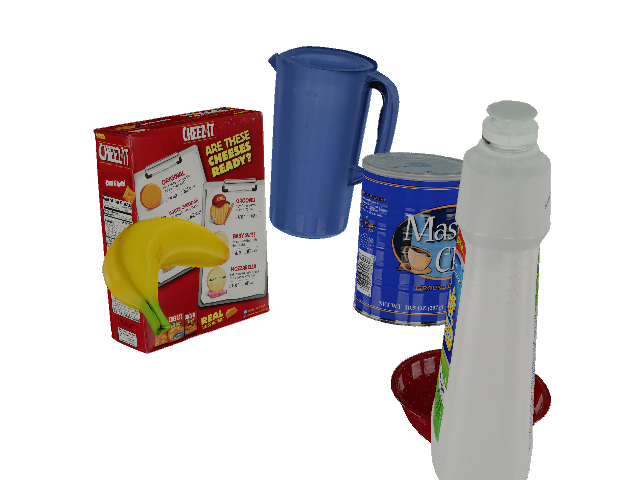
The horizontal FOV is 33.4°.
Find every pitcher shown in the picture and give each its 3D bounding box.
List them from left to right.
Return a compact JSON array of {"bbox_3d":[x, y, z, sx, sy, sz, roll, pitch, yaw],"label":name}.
[{"bbox_3d":[0.005,-0.127,1.414,0.144,0.243,0.149,-2,23,-19],"label":"pitcher"}]

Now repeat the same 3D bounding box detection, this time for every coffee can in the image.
[{"bbox_3d":[0.085,-0.003,0.984,0.103,0.140,0.103,3,15,-1],"label":"coffee can"}]

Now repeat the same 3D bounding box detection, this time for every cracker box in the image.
[{"bbox_3d":[-0.134,-0.015,1.057,0.072,0.214,0.163,13,21,43],"label":"cracker box"}]

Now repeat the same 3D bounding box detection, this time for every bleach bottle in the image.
[{"bbox_3d":[0.108,0.032,0.661,0.068,0.251,0.102,3,30,6],"label":"bleach bottle"}]

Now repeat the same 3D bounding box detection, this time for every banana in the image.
[{"bbox_3d":[-0.114,0.015,0.770,0.037,0.069,0.197,-33,7,16],"label":"banana"}]

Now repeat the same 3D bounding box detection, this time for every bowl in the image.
[{"bbox_3d":[0.151,0.172,1.091,0.162,0.055,0.162,2,24,-1],"label":"bowl"}]
